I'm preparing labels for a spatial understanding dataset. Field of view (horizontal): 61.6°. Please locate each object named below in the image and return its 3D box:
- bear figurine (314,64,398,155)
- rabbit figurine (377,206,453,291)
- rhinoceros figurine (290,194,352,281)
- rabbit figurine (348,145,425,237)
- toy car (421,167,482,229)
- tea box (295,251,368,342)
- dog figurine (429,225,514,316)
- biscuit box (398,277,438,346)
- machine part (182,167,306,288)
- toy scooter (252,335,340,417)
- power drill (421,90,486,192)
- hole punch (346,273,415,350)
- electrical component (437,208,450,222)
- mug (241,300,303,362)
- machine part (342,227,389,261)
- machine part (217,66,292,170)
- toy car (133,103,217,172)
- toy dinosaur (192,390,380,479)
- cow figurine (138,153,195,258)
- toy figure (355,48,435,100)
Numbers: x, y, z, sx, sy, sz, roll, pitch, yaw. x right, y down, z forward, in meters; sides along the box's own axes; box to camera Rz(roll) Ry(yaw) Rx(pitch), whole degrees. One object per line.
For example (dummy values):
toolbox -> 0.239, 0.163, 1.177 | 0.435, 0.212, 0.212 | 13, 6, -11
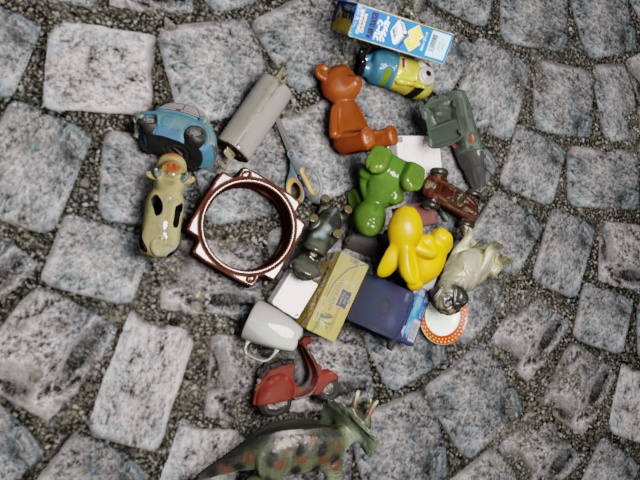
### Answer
bear figurine -> 0.070, -0.279, 1.114 | 0.120, 0.132, 0.195 | -11, 95, -45
rabbit figurine -> 0.171, 0.012, 1.059 | 0.162, 0.122, 0.173 | -57, 143, -26
rhinoceros figurine -> -0.002, -0.003, 1.066 | 0.073, 0.112, 0.190 | 28, 50, -2
rabbit figurine -> 0.108, -0.089, 1.094 | 0.121, 0.159, 0.170 | 27, 83, -15
toy car -> 0.294, -0.087, 1.169 | 0.202, 0.053, 0.089 | 23, 77, -38
tea box -> 0.022, 0.112, 1.088 | 0.068, 0.098, 0.169 | 27, 81, -14
dog figurine -> 0.317, 0.088, 1.176 | 0.172, 0.121, 0.190 | 38, 83, -46
biscuit box -> 0.198, 0.124, 1.163 | 0.059, 0.063, 0.202 | 25, 80, -17
machine part -> -0.146, -0.024, 1.046 | 0.201, 0.087, 0.201 | 33, 77, -15
toy scooter -> -0.053, 0.265, 1.067 | 0.184, 0.075, 0.135 | -9, 89, -21
power drill -> 0.300, -0.222, 1.163 | 0.207, 0.086, 0.232 | -2, 79, -53
hole punch -> 0.123, 0.137, 1.096 | 0.116, 0.092, 0.142 | 17, 75, 26
electrical component -> 0.281, -0.092, 1.224 | 0.063, 0.021, 0.094 | -35, 99, -16
mug -> -0.093, 0.183, 1.036 | 0.107, 0.080, 0.109 | 21, 69, 4
machine part -> 0.116, 0.007, 1.157 | 0.139, 0.039, 0.084 | 8, 92, -19
machine part -> -0.129, -0.241, 1.069 | 0.079, 0.079, 0.243 | 33, 78, -14
toy car -> -0.264, -0.205, 1.018 | 0.162, 0.109, 0.103 | 18, 59, -5
toy dinosaur -> -0.050, 0.390, 1.005 | 0.405, 0.131, 0.192 | 0, 110, -27
cow figurine -> -0.285, -0.064, 0.981 | 0.085, 0.127, 0.194 | 9, 87, -21
toy figure -> 0.165, -0.363, 1.171 | 0.180, 0.089, 0.082 | 10, 82, -9
